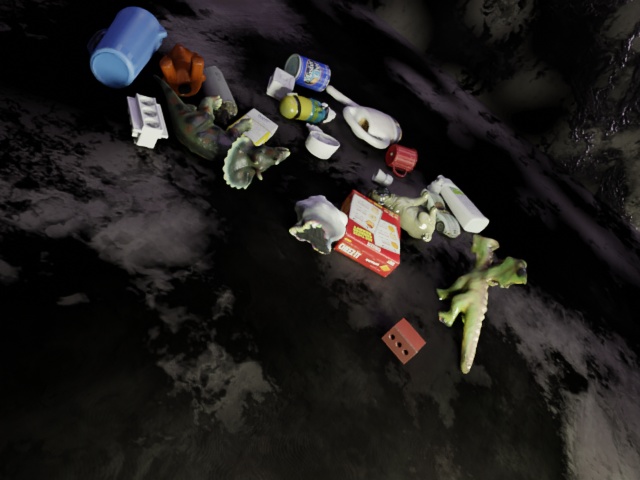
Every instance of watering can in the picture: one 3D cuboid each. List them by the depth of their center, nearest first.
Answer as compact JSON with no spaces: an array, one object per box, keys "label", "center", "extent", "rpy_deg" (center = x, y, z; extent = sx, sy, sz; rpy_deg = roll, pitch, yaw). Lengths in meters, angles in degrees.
[{"label":"watering can","center":[0.166,-0.449,1.890],"extent":[0.224,0.102,0.354],"rpy_deg":[5,44,-40]}]

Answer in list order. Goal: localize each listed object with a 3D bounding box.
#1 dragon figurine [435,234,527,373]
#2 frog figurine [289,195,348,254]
[{"label":"dragon figurine","center":[0.431,0.133,1.337],"extent":[0.121,0.239,0.420],"rpy_deg":[32,32,-18]},{"label":"frog figurine","center":[0.004,-0.065,1.289],"extent":[0.137,0.120,0.163],"rpy_deg":[16,47,2]}]
